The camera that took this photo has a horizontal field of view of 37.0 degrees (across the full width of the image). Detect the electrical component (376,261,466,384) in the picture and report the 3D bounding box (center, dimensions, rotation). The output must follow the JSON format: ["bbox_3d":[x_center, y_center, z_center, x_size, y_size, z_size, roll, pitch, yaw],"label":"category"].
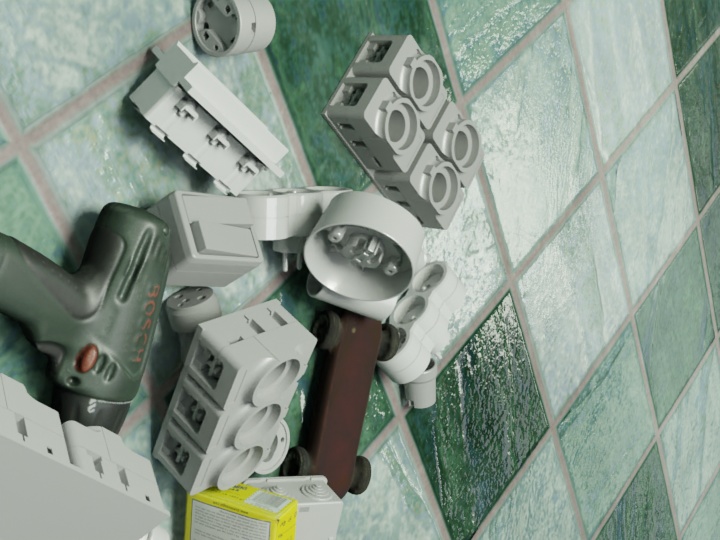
[{"bbox_3d":[0.072,0.065,1.151,0.073,0.052,0.138,50,59,-32],"label":"electrical component"}]

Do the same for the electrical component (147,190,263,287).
[{"bbox_3d":[-0.124,-0.026,0.881,0.096,0.061,0.061,3,63,-51],"label":"electrical component"}]

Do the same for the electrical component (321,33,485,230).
[{"bbox_3d":[0.053,-0.136,1.089,0.186,0.060,0.105,50,60,-43],"label":"electrical component"}]

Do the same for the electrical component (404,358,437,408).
[{"bbox_3d":[0.065,0.122,1.174,0.040,0.040,0.046,-30,125,-43],"label":"electrical component"}]

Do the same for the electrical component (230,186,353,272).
[{"bbox_3d":[-0.061,-0.036,0.979,0.138,0.052,0.073,-9,104,-49],"label":"electrical component"}]

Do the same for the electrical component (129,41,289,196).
[{"bbox_3d":[-0.123,-0.118,0.873,0.063,0.078,0.121,-45,136,3],"label":"electrical component"}]

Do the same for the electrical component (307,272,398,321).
[{"bbox_3d":[0.000,0.000,1.016,0.077,0.044,0.079,21,94,-27],"label":"electrical component"}]

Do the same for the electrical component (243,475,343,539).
[{"bbox_3d":[-0.069,0.242,0.997,0.100,0.048,0.099,4,106,-31],"label":"electrical component"}]

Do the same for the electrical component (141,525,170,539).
[{"bbox_3d":[-0.187,0.222,0.887,0.062,0.043,0.043,52,59,-40],"label":"electrical component"}]

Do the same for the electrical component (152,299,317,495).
[{"bbox_3d":[-0.103,0.109,0.898,0.089,0.062,0.150,-18,141,-47],"label":"electrical component"}]

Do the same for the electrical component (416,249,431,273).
[{"bbox_3d":[0.054,-0.012,1.137,0.061,0.035,0.035,-1,98,-53],"label":"electrical component"}]

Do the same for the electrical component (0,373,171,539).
[{"bbox_3d":[-0.235,0.145,0.734,0.105,0.060,0.186,-38,137,9],"label":"electrical component"}]

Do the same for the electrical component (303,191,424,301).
[{"bbox_3d":[0.005,-0.021,0.945,0.099,0.099,0.064,50,54,-43],"label":"electrical component"}]

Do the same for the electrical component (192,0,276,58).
[{"bbox_3d":[-0.103,-0.205,0.893,0.047,0.055,0.055,-18,111,-51],"label":"electrical component"}]

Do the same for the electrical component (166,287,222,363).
[{"bbox_3d":[-0.137,0.047,0.910,0.045,0.045,0.055,-35,123,-41],"label":"electrical component"}]
